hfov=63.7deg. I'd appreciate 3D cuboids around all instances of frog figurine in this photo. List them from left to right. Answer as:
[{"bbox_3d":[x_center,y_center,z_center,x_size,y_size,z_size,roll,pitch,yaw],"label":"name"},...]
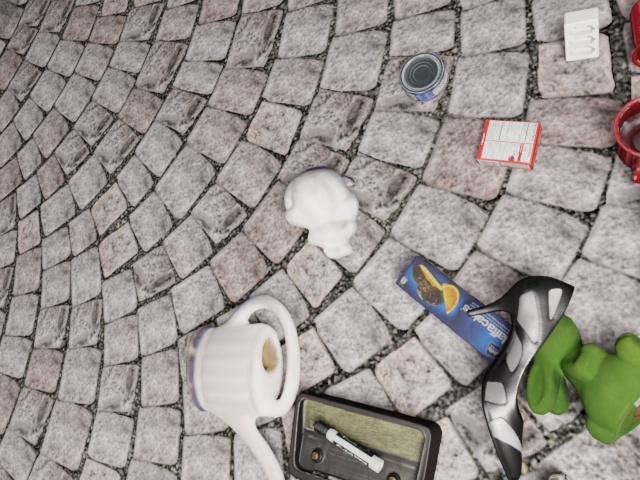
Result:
[{"bbox_3d":[0.003,-0.047,0.927,0.137,0.120,0.163,-5,61,7],"label":"frog figurine"}]

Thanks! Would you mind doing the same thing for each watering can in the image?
[{"bbox_3d":[-0.136,0.273,0.912,0.223,0.103,0.352,-8,72,27],"label":"watering can"}]
